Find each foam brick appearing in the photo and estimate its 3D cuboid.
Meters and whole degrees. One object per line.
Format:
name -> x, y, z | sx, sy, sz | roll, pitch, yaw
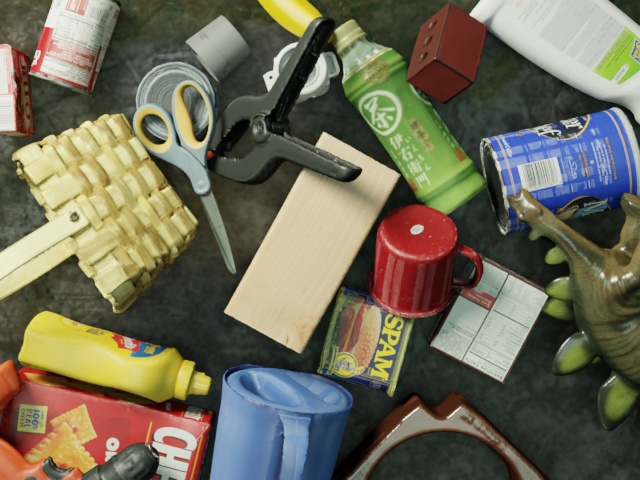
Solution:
foam brick -> 0.128, -0.188, 1.077 | 0.051, 0.053, 0.078 | 28, 58, -19

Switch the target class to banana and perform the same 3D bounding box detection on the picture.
banana -> -0.052, -0.281, 1.103 | 0.037, 0.070, 0.198 | -27, 90, -34

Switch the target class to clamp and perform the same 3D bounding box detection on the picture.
clamp -> -0.043, -0.103, 1.061 | 0.210, 0.036, 0.164 | -29, 67, 38

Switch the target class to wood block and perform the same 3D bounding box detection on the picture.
wood block -> -0.007, 0.001, 1.102 | 0.091, 0.090, 0.206 | 29, 93, -1

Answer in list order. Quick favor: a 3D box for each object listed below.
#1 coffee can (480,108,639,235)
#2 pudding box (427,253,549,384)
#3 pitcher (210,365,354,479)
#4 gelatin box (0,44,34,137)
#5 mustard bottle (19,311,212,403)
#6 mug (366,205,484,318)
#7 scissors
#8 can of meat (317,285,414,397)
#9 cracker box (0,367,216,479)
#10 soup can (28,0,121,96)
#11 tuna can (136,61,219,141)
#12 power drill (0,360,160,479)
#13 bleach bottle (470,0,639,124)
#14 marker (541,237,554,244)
coffee can -> 0.245, -0.070, 1.092 | 0.140, 0.103, 0.103 | -13, 93, 1
pudding box -> 0.179, 0.083, 1.131 | 0.090, 0.039, 0.113 | 28, 94, -2
pitcher -> -0.053, 0.260, 1.080 | 0.145, 0.149, 0.243 | 18, 103, 33
gelatin box -> -0.320, -0.153, 1.105 | 0.030, 0.073, 0.089 | -3, 92, -1
mustard bottle -> -0.206, 0.127, 1.105 | 0.191, 0.096, 0.058 | 16, 92, -1
mug -> 0.108, 0.021, 1.084 | 0.117, 0.093, 0.081 | 13, 136, 9
scissors -> -0.140, -0.062, 1.096 | 0.096, 0.016, 0.202 | -4, 93, 11
can of meat -> 0.049, 0.104, 1.124 | 0.084, 0.057, 0.102 | 15, 92, 2
cracker box -> -0.234, 0.240, 1.123 | 0.213, 0.072, 0.164 | 14, 93, -1
soup can -> -0.253, -0.208, 1.104 | 0.068, 0.068, 0.102 | 19, 92, -1
tuna can -> -0.150, -0.144, 1.124 | 0.086, 0.034, 0.086 | 0, 93, 1
power drill -> -0.277, 0.213, 1.056 | 0.184, 0.057, 0.187 | -39, 93, 1
bleach bottle -> 0.283, -0.193, 1.107 | 0.251, 0.068, 0.102 | 37, 95, -4
marker -> 0.283, 0.015, 1.137 | 0.121, 0.020, 0.020 | 30, 92, -1
